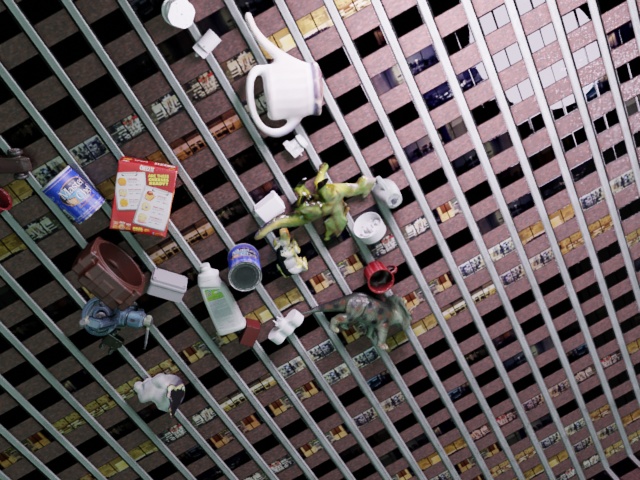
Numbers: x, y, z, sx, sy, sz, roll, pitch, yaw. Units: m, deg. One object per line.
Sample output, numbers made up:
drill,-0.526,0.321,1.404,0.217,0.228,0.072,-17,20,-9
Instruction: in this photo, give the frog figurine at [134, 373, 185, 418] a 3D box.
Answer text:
frog figurine,-0.550,0.520,1.767,0.159,0.125,0.134,7,125,25

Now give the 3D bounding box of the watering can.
watering can,-0.103,-0.468,1.468,0.225,0.105,0.342,-8,112,-10

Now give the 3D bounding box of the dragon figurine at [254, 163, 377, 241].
dragon figurine,0.005,-0.082,1.623,0.411,0.124,0.238,-41,127,-2
